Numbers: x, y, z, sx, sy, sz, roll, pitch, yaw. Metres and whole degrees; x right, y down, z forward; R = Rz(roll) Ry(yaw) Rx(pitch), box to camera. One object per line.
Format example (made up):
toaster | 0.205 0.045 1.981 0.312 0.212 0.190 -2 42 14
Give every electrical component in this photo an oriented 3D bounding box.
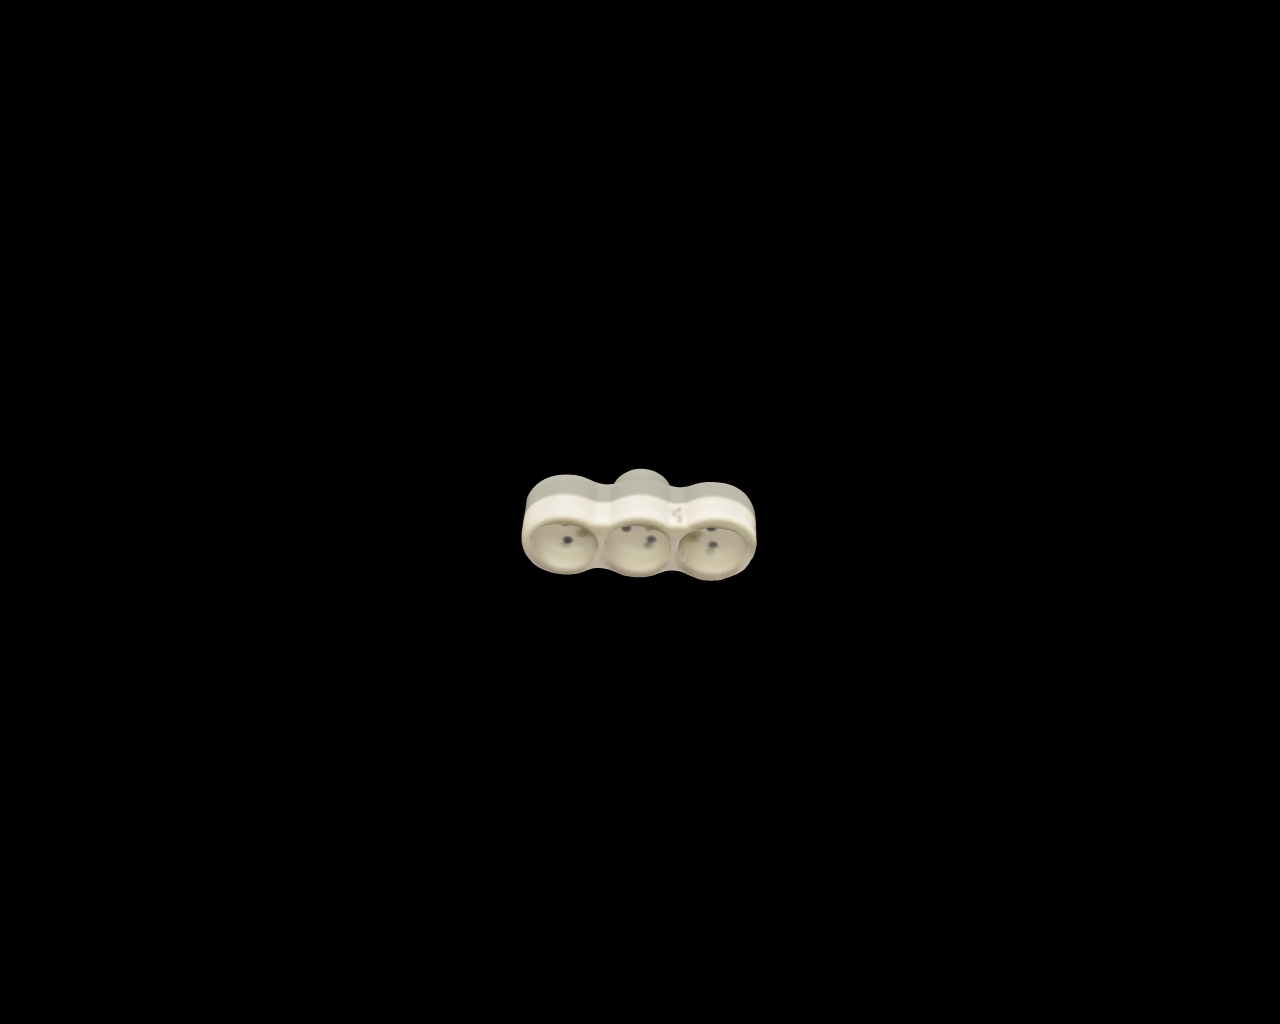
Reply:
electrical component | 0.001 -0.003 0.650 0.138 0.052 0.074 2 43 2
